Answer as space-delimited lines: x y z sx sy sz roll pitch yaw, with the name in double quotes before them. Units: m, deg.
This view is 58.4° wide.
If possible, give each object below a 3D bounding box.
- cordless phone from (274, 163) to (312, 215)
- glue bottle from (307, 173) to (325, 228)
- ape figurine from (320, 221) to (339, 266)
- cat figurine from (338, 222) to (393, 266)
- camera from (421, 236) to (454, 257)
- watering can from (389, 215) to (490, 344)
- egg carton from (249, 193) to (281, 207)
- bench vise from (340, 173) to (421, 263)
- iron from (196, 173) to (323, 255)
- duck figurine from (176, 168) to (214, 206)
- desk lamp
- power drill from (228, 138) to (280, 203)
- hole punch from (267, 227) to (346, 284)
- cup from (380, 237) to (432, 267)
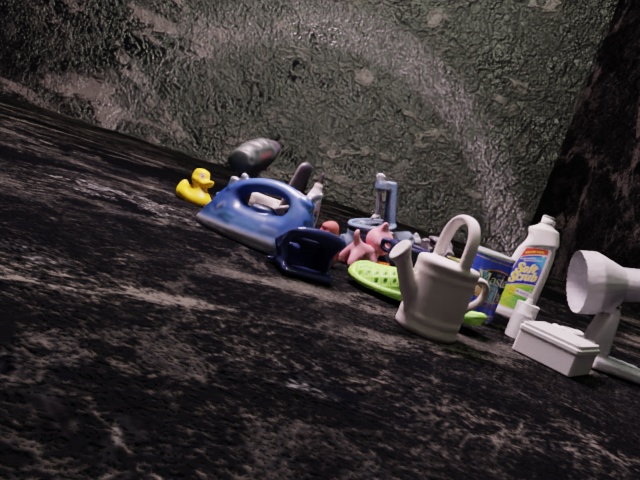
"cordless phone" -0.078 -0.096 1.317 0.094 0.185 0.148 21 8 13
"glue bottle" -0.021 -0.084 1.425 0.037 0.173 0.078 21 8 13
"ape figurine" 0.011 0.004 1.177 0.076 0.092 0.077 17 8 -16
"cat figurine" 0.116 0.010 1.300 0.128 0.118 0.067 13 10 -40
"camera" 0.321 0.032 1.729 0.137 0.101 0.143 17 8 -17
"watering can" 0.190 0.052 0.890 0.173 0.194 0.100 13 10 -39
"egg carton" -0.163 -0.083 1.454 0.150 0.069 0.107 20 8 9
"bench vise" 0.162 -0.048 1.440 0.208 0.220 0.121 13 10 -39
"iron" -0.119 -0.062 1.139 0.257 0.141 0.119 21 8 14
"duck figurine" -0.305 -0.137 1.423 0.104 0.086 0.078 24 9 31
"desk lamp" 0.558 0.142 1.094 0.203 0.213 0.118 20 7 4
"power drill" -0.160 -0.135 1.299 0.075 0.208 0.230 20 7 7
"hole punch" -0.024 0.016 1.006 0.109 0.091 0.101 16 8 -25
"cup" 0.171 0.051 1.233 0.117 0.095 0.092 23 8 26
